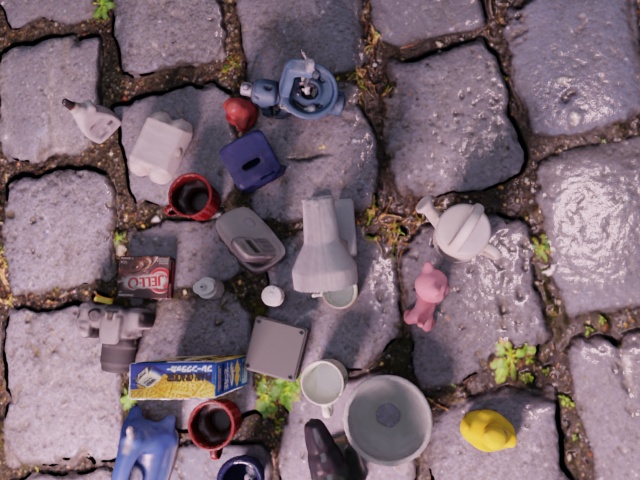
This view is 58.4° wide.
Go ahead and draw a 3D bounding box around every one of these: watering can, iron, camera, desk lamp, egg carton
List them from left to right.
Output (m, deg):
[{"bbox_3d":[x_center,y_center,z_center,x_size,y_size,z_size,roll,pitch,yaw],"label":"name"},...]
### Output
[{"bbox_3d":[-0.429,0.200,1.175,0.143,0.101,0.137,4,82,8],"label":"camera"},{"bbox_3d":[-0.367,0.465,1.109,0.118,0.141,0.258,11,83,9],"label":"iron"},{"bbox_3d":[-0.341,-0.199,1.236,0.107,0.069,0.150,21,85,10],"label":"egg carton"},{"bbox_3d":[0.010,0.004,1.090,0.118,0.213,0.203,-5,81,7],"label":"desk lamp"},{"bbox_3d":[0.260,-0.019,1.072,0.172,0.194,0.101,12,84,9],"label":"watering can"}]

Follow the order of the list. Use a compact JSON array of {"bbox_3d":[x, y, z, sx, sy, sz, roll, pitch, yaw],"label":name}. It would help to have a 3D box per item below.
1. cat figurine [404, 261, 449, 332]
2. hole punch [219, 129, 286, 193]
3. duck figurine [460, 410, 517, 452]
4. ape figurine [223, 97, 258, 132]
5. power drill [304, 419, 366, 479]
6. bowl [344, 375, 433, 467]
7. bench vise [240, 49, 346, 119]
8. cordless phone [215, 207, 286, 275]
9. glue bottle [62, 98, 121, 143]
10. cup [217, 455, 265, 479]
[{"bbox_3d":[0.208,0.110,1.099,0.067,0.118,0.128,18,85,10],"label":"cat figurine"},{"bbox_3d":[-0.140,-0.163,1.195,0.108,0.091,0.101,-29,79,2],"label":"hole punch"},{"bbox_3d":[0.316,0.360,1.066,0.104,0.086,0.077,14,84,9],"label":"duck figurine"},{"bbox_3d":[-0.174,-0.273,1.214,0.076,0.092,0.078,-15,80,5],"label":"ape figurine"},{"bbox_3d":[0.030,0.421,1.031,0.075,0.208,0.229,-20,80,4],"label":"power drill"},{"bbox_3d":[0.130,0.340,1.098,0.167,0.075,0.167,-1,82,7],"label":"bowl"},{"bbox_3d":[-0.060,-0.295,1.138,0.207,0.220,0.121,-13,80,5],"label":"bench vise"},{"bbox_3d":[-0.151,-0.005,1.126,0.094,0.185,0.147,-44,79,0],"label":"cordless phone"},{"bbox_3d":[-0.491,-0.263,1.211,0.078,0.173,0.037,-44,79,0],"label":"glue bottle"},{"bbox_3d":[-0.154,0.464,1.106,0.118,0.095,0.091,-31,79,2],"label":"cup"}]
